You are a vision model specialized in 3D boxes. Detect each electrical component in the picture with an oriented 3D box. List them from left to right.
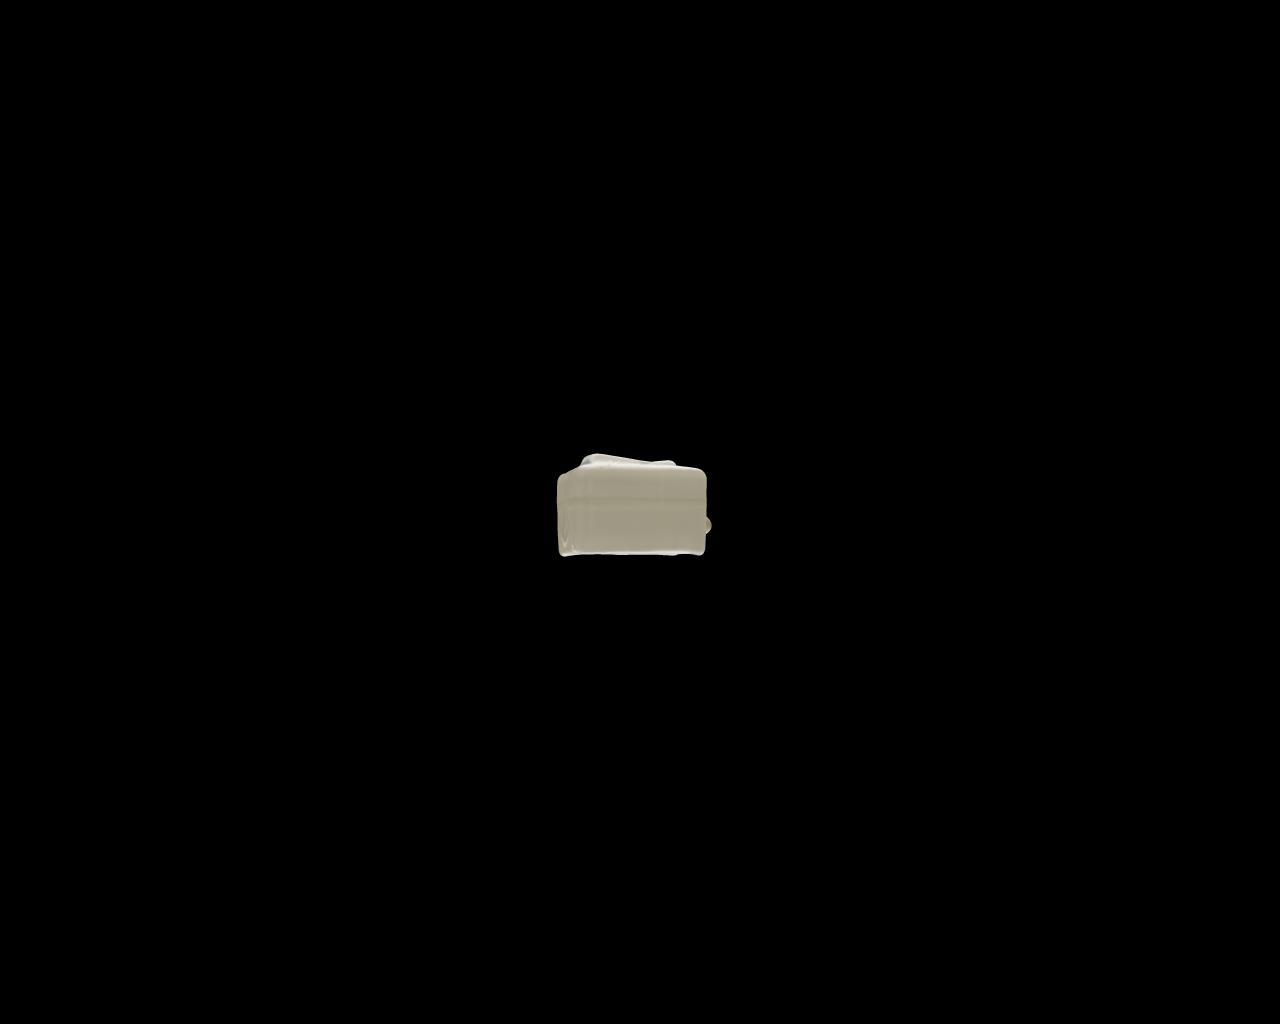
[{"bbox_3d":[0.001,-0.003,0.650,0.096,0.061,0.061,1,-4,-15],"label":"electrical component"}]
